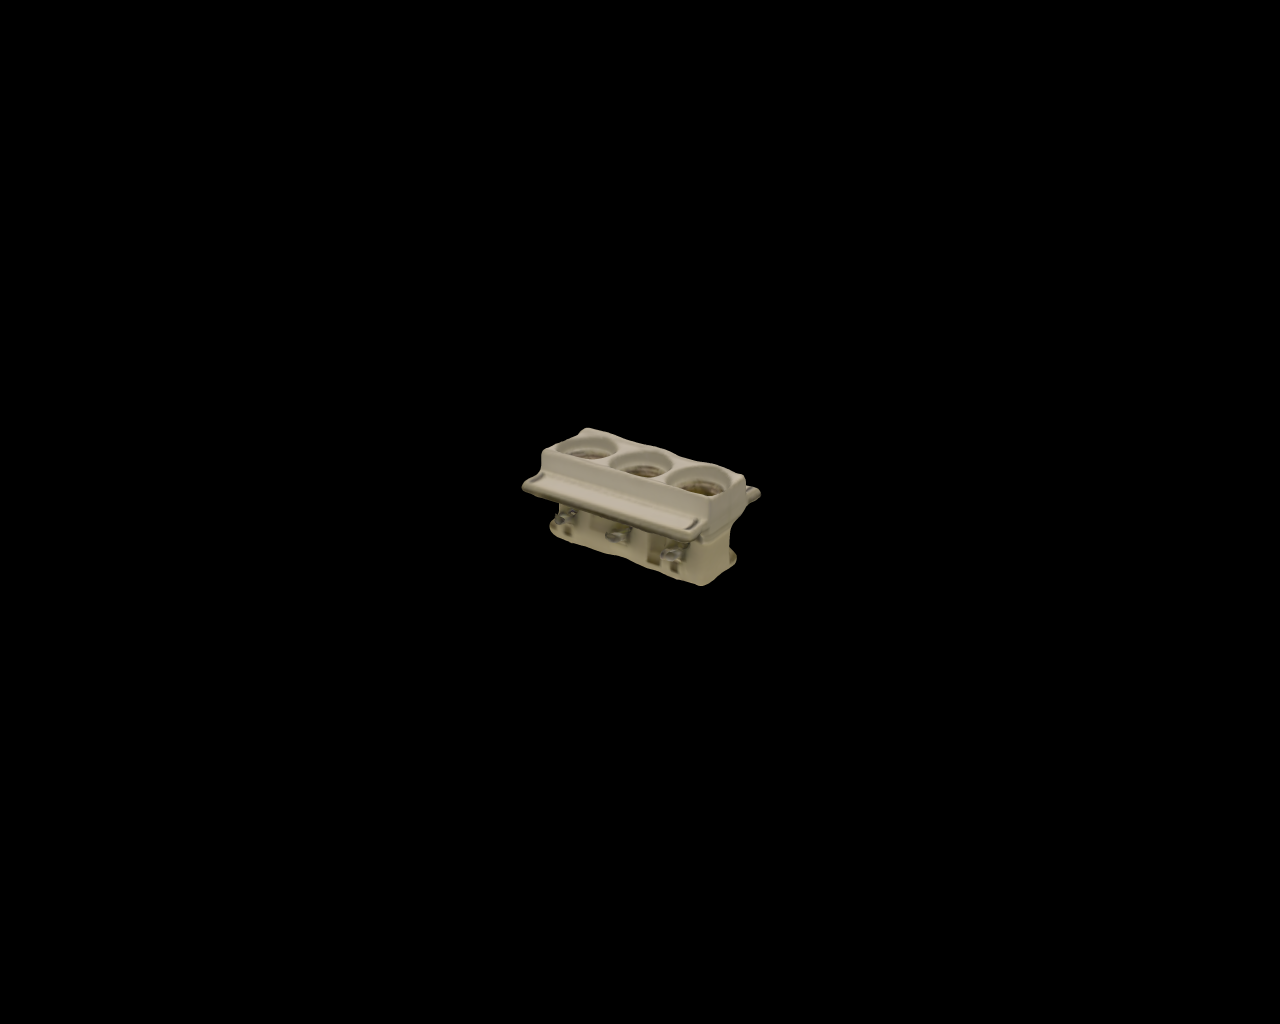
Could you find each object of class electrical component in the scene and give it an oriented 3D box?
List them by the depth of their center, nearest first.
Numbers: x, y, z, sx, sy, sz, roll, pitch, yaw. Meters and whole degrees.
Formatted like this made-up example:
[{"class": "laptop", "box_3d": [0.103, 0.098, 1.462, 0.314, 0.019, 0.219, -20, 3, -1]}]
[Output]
[{"class": "electrical component", "box_3d": [0.001, -0.003, 0.650, 0.121, 0.063, 0.079, 18, 32, 31]}]
